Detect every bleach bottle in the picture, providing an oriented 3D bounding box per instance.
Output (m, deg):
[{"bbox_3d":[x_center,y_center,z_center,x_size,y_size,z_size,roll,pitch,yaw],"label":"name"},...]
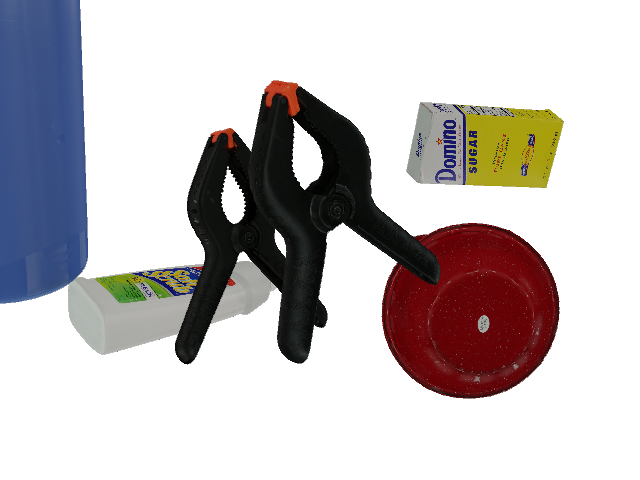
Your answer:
[{"bbox_3d":[-0.162,0.065,1.263,0.250,0.068,0.103,-13,32,-33],"label":"bleach bottle"}]

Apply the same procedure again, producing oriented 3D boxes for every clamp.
[{"bbox_3d":[-0.003,-0.011,0.655,0.120,0.171,0.039,-39,22,-23],"label":"clamp"},{"bbox_3d":[-0.067,0.002,0.993,0.164,0.210,0.036,-3,0,-37],"label":"clamp"}]

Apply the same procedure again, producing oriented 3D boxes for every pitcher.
[{"bbox_3d":[-0.221,-0.082,0.682,0.149,0.243,0.145,-4,26,-9],"label":"pitcher"}]

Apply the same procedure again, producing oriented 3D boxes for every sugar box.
[{"bbox_3d":[0.199,-0.114,1.293,0.176,0.093,0.048,-1,27,-20],"label":"sugar box"}]

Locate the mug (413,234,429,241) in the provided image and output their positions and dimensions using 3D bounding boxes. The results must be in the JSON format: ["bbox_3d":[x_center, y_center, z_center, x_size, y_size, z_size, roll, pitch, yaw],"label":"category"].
[{"bbox_3d":[0.141,0.050,1.164,0.117,0.081,0.093,9,25,12],"label":"mug"}]

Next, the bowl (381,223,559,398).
[{"bbox_3d":[0.137,0.067,0.938,0.162,0.162,0.055,0,7,-2],"label":"bowl"}]
